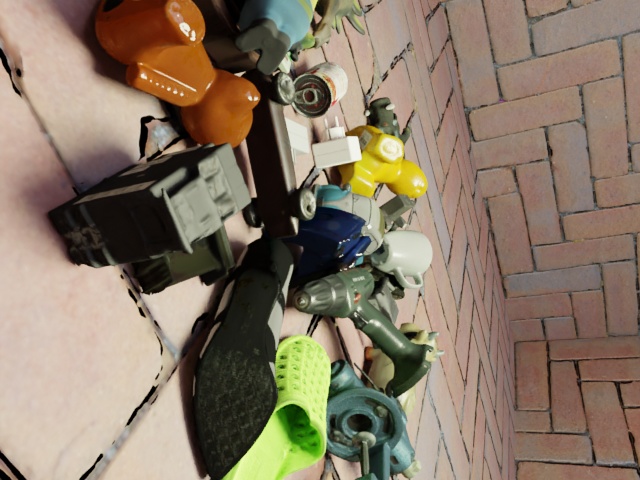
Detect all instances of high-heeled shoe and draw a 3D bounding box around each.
[{"bbox_3d":[-0.084,0.114,0.585,0.145,0.086,0.248,167,-59,-78],"label":"high-heeled shoe"}]

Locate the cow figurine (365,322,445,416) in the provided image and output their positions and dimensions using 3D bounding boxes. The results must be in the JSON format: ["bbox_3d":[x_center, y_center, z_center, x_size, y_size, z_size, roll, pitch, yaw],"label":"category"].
[{"bbox_3d":[0.144,0.222,0.941,0.195,0.127,0.085,-65,143,-47],"label":"cow figurine"}]

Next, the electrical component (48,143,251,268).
[{"bbox_3d":[-0.127,-0.033,0.441,0.134,0.115,0.058,-53,132,-56],"label":"electrical component"}]

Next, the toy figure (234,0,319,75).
[{"bbox_3d":[-0.040,-0.264,0.605,0.082,0.089,0.180,67,23,-45],"label":"toy figure"}]

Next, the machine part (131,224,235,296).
[{"bbox_3d":[-0.126,0.013,0.524,0.139,0.039,0.084,-26,112,-66],"label":"machine part"}]

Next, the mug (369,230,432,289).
[{"bbox_3d":[0.134,0.033,0.926,0.107,0.081,0.109,7,65,-45],"label":"mug"}]

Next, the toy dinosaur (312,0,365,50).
[{"bbox_3d":[0.009,-0.458,0.910,0.198,0.105,0.471,63,24,-51],"label":"toy dinosaur"}]

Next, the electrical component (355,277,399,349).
[{"bbox_3d":[0.097,0.127,0.932,0.119,0.075,0.048,66,28,-21],"label":"electrical component"}]

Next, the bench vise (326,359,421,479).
[{"bbox_3d":[0.071,0.288,0.742,0.241,0.129,0.223,-81,148,-71],"label":"bench vise"}]

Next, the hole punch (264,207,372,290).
[{"bbox_3d":[-0.001,-0.002,0.719,0.092,0.116,0.142,69,26,-8],"label":"hole punch"}]

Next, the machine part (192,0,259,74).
[{"bbox_3d":[-0.110,-0.288,0.639,0.179,0.056,0.179,-9,90,-67],"label":"machine part"}]

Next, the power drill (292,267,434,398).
[{"bbox_3d":[0.064,0.126,0.779,0.207,0.086,0.232,41,17,7],"label":"power drill"}]

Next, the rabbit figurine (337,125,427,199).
[{"bbox_3d":[0.114,-0.127,0.979,0.173,0.121,0.162,22,13,-27],"label":"rabbit figurine"}]

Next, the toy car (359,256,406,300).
[{"bbox_3d":[0.121,0.059,1.034,0.201,0.056,0.073,42,51,-53],"label":"toy car"}]

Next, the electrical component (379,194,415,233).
[{"bbox_3d":[0.128,-0.042,0.943,0.045,0.078,0.102,62,19,11],"label":"electrical component"}]

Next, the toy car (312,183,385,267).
[{"bbox_3d":[0.050,-0.019,0.845,0.161,0.103,0.109,47,42,-48],"label":"toy car"}]

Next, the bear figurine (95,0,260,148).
[{"bbox_3d":[-0.109,-0.160,0.514,0.195,0.132,0.120,45,46,-44],"label":"bear figurine"}]

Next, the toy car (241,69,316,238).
[{"bbox_3d":[-0.058,-0.103,0.646,0.053,0.089,0.202,-21,100,-61],"label":"toy car"}]

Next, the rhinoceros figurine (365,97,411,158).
[{"bbox_3d":[0.147,-0.213,1.173,0.112,0.073,0.190,-27,109,-54],"label":"rhinoceros figurine"}]
